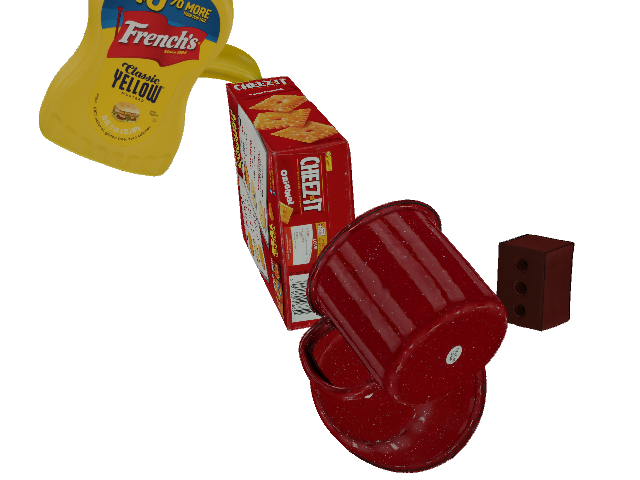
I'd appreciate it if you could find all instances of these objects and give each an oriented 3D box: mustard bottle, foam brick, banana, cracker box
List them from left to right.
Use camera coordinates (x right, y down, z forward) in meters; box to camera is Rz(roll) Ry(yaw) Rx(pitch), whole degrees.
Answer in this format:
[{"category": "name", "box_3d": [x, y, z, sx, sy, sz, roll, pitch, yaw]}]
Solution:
[{"category": "mustard bottle", "box_3d": [-0.113, -0.142, 0.720, 0.096, 0.192, 0.058, 20, 21, -23]}, {"category": "banana", "box_3d": [-0.139, -0.171, 1.074, 0.197, 0.070, 0.037, -8, -39, -29]}, {"category": "cracker box", "box_3d": [-0.027, -0.042, 0.964, 0.072, 0.164, 0.214, -9, 25, -11]}, {"category": "foam brick", "box_3d": [0.199, 0.038, 0.993, 0.053, 0.078, 0.051, 13, 20, 41]}]

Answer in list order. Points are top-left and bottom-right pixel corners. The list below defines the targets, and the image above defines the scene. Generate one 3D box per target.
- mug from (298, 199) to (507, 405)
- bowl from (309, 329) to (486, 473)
[{"category": "mug", "box_3d": [0.041, 0.045, 0.602, 0.117, 0.082, 0.093, -35, -36, -3]}, {"category": "bowl", "box_3d": [0.049, 0.114, 0.861, 0.162, 0.162, 0.055, 0, 3, 30]}]
